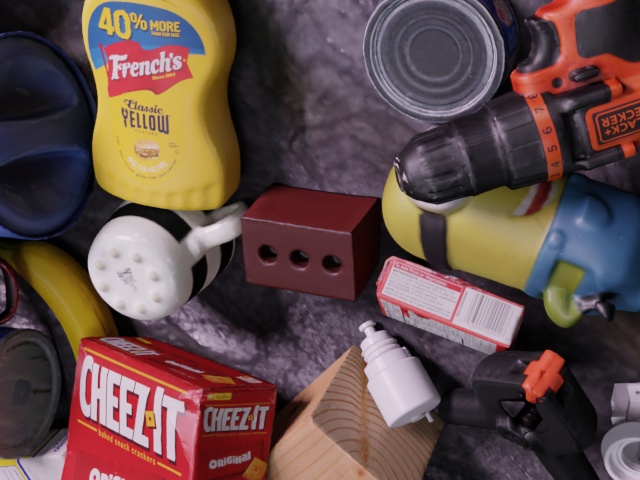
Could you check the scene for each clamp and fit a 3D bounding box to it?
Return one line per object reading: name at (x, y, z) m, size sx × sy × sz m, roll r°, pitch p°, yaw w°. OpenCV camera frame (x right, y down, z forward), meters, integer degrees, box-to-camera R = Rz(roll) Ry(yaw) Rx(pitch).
clamp at (0.136, 0.116, 0.658) m, size 0.120 × 0.039 × 0.171 m, roll 28°, pitch 162°, yaw 8°

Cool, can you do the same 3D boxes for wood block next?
wood block at (-0.017, 0.182, 0.783) m, size 0.090 × 0.090 × 0.206 m, roll 41°, pitch 126°, yaw -3°

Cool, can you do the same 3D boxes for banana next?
banana at (-0.187, 0.074, 0.827) m, size 0.070 × 0.037 × 0.198 m, roll -6°, pitch 118°, yaw 32°

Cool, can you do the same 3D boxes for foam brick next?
foam brick at (-0.005, 0.001, 0.695) m, size 0.078 × 0.051 × 0.053 m, roll 8°, pitch 122°, yaw 19°

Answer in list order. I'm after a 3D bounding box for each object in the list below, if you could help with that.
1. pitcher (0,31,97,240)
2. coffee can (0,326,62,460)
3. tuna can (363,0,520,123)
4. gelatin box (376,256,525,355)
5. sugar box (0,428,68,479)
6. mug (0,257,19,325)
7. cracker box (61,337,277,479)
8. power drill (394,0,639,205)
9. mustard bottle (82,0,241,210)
pitcher at (-0.287, -0.066, 0.728) m, size 0.243 × 0.144 × 0.149 m, roll -2°, pitch 121°, yaw 28°
coffee can at (-0.296, 0.115, 0.859) m, size 0.140 × 0.102 × 0.103 m, roll 5°, pitch 120°, yaw 22°
tuna can at (0.068, -0.111, 0.608) m, size 0.086 × 0.033 × 0.086 m, roll 11°, pitch 122°, yaw 18°
gelatin box at (0.082, 0.043, 0.671) m, size 0.089 × 0.073 × 0.030 m, roll 21°, pitch 81°, yaw 12°
sugar box at (-0.233, 0.209, 0.906) m, size 0.177 × 0.048 × 0.093 m, roll -14°, pitch 114°, yaw 38°
mug at (-0.268, 0.040, 0.741) m, size 0.093 × 0.117 × 0.081 m, roll 14°, pitch 110°, yaw 59°
cracker box at (-0.119, 0.188, 0.751) m, size 0.164 × 0.071 × 0.214 m, roll 12°, pitch 95°, yaw 48°
power drill at (0.108, -0.120, 0.538) m, size 0.184 × 0.057 × 0.187 m, roll -18°, pitch 113°, yaw 0°
mustard bottle at (-0.099, -0.115, 0.665) m, size 0.096 × 0.058 × 0.192 m, roll 12°, pitch 122°, yaw 17°
